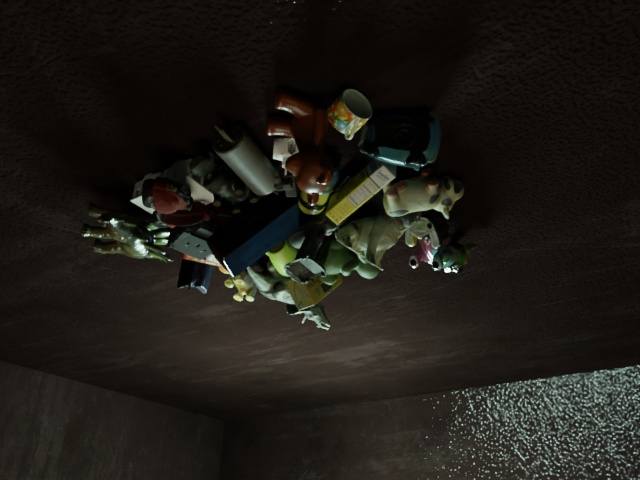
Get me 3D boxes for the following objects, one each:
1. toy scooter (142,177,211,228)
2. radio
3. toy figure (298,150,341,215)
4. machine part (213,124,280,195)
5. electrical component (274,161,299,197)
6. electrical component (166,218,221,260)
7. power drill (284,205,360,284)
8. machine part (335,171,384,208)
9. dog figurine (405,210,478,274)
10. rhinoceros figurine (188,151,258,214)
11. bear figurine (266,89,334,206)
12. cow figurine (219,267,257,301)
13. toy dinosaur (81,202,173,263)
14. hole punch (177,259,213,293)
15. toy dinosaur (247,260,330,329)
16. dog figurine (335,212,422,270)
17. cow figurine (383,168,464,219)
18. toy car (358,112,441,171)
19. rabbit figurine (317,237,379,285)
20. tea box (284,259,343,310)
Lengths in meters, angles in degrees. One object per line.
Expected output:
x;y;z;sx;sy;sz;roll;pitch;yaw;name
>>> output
-0.320;-0.077;1.211;0.135;0.075;0.183;3;153;-3;toy scooter
-0.156;-0.018;1.309;0.229;0.073;0.131;-37;159;-16;radio
-0.005;-0.128;1.221;0.082;0.089;0.180;29;150;-2;toy figure
-0.157;-0.170;1.167;0.079;0.079;0.243;-12;149;21;machine part
-0.073;-0.142;1.199;0.045;0.102;0.078;1;140;6;electrical component
-0.302;-0.008;1.336;0.115;0.058;0.134;22;144;-30;electrical component
-0.003;-0.004;1.328;0.232;0.207;0.086;-25;129;39;power drill
0.112;-0.121;1.283;0.139;0.039;0.084;17;137;-24;machine part
0.331;0.005;1.438;0.109;0.191;0.219;-4;-175;44;dog figurine
-0.216;-0.133;1.210;0.073;0.112;0.190;-28;153;17;rhinoceros figurine
-0.038;-0.175;1.037;0.132;0.196;0.120;11;151;-14;bear figurine
-0.247;0.104;1.648;0.068;0.098;0.167;-5;131;22;cow figurine
-0.485;0.000;1.405;0.199;0.105;0.471;13;169;-4;toy dinosaur
-0.355;0.094;1.586;0.092;0.142;0.116;20;159;-27;hole punch
-0.115;0.152;1.698;0.404;0.131;0.192;29;140;-30;toy dinosaur
0.145;-0.043;1.362;0.172;0.190;0.121;33;-178;16;dog figurine
0.243;-0.100;1.256;0.195;0.086;0.127;-13;138;-4;cow figurine
0.162;-0.195;1.095;0.162;0.109;0.103;5;168;10;toy car
0.094;0.047;1.508;0.170;0.121;0.159;16;130;-13;rabbit figurine
-0.017;0.121;1.563;0.068;0.169;0.098;-25;96;37;tea box
